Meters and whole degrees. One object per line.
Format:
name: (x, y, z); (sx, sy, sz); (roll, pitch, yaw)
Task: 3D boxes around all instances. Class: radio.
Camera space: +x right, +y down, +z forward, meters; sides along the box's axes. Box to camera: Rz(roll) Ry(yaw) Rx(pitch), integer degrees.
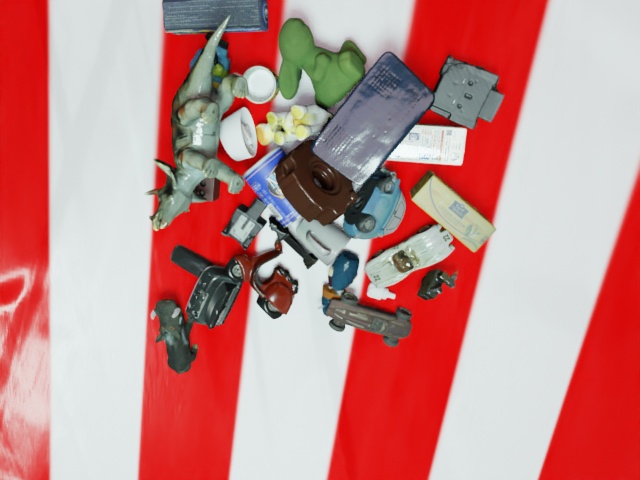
radio: (0.100, -0.220, 1.007); (0.131, 0.073, 0.229); (39, 103, -1)

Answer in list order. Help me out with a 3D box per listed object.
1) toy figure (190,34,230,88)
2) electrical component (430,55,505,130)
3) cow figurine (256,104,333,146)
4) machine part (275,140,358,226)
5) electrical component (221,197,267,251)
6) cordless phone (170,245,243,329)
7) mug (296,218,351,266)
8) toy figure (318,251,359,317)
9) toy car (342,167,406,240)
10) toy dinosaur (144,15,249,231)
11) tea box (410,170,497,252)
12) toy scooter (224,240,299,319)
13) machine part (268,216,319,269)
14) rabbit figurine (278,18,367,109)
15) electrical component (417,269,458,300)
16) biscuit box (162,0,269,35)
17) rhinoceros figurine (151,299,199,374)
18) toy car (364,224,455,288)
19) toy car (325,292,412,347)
toy figure: (-0.227, -0.321, 1.095); (0.089, 0.082, 0.180); (24, 105, 2)
electrical component: (0.286, -0.283, 1.051); (0.134, 0.058, 0.114); (22, 110, 1)
cow figurine: (-0.055, -0.234, 1.088); (0.167, 0.098, 0.068); (-1, 108, 48)
machine part: (-0.004, -0.117, 1.078); (0.179, 0.179, 0.056); (49, 132, -8)
electrical component: (-0.158, -0.044, 1.182); (0.075, 0.048, 0.119); (33, 107, -3)
cordless phone: (-0.283, 0.106, 1.237); (0.184, 0.089, 0.146); (31, 109, 10)
mug: (-0.002, -0.003, 1.149); (0.107, 0.109, 0.080); (40, 116, 8)
toy figure: (0.041, 0.100, 1.194); (0.064, 0.058, 0.154); (25, 113, 6)
toy car: (0.123, -0.065, 1.120); (0.103, 0.109, 0.161); (28, 97, -25)
toy dinosaur: (-0.239, -0.215, 1.034); (0.192, 0.131, 0.404); (18, 104, 33)
tea box: (0.268, -0.061, 1.097); (0.169, 0.098, 0.068); (41, 106, -3)
toy scooter: (-0.110, 0.080, 1.198); (0.135, 0.075, 0.183); (-44, 109, -8)
machine part: (-0.061, 0.004, 1.174); (0.039, 0.084, 0.138); (-44, 106, 1)
rabbit figurine: (-0.015, -0.348, 1.043); (0.170, 0.121, 0.159); (37, 130, -19)
electrical component: (0.249, 0.094, 1.142); (0.045, 0.102, 0.078); (31, 67, -8)
biscuit box: (-0.205, -0.444, 1.066); (0.203, 0.059, 0.062); (1, 104, 8)
rhinoceros figurine: (-0.342, 0.220, 1.251); (0.073, 0.112, 0.190); (-1, 114, 10)
toy car: (0.190, 0.035, 1.148); (0.202, 0.056, 0.073); (-30, 101, 22)
toy car: (0.112, 0.178, 1.189); (0.202, 0.053, 0.089); (18, 113, -17)
